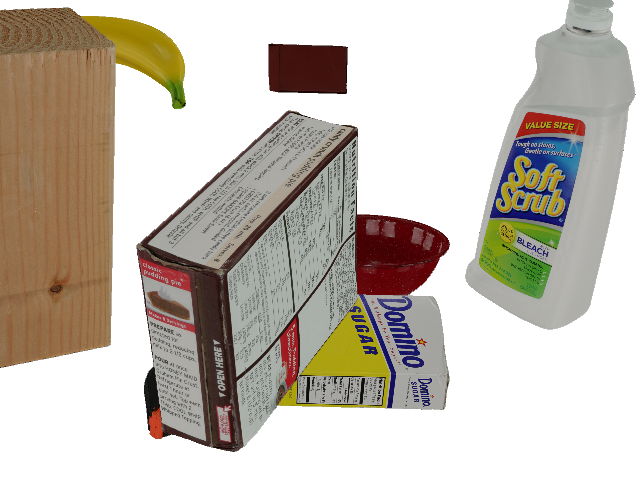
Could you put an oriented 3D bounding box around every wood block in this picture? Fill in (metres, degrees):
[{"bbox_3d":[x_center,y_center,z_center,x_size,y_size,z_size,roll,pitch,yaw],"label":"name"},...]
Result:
[{"bbox_3d":[-0.187,-0.034,0.676,0.090,0.206,0.090,-10,31,-30],"label":"wood block"}]

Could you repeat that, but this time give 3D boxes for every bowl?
[{"bbox_3d":[0.052,0.022,1.105,0.162,0.055,0.162,2,19,-1],"label":"bowl"}]

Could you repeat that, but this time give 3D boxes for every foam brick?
[{"bbox_3d":[-0.014,-0.185,1.152,0.078,0.051,0.053,-1,11,-14],"label":"foam brick"}]

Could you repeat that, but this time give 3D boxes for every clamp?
[{"bbox_3d":[-0.117,0.118,0.990,0.120,0.039,0.171,20,31,26],"label":"clamp"}]

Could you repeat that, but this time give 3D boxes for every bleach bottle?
[{"bbox_3d":[0.172,-0.060,0.790,0.067,0.251,0.103,-24,42,-34],"label":"bleach bottle"}]

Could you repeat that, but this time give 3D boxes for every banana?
[{"bbox_3d":[-0.191,-0.159,0.891,0.198,0.069,0.037,13,-39,18],"label":"banana"}]

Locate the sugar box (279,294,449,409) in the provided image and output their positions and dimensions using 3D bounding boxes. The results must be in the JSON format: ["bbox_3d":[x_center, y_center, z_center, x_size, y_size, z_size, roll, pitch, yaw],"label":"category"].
[{"bbox_3d":[0.007,0.083,0.826,0.176,0.048,0.093,-1,38,-1],"label":"sugar box"}]

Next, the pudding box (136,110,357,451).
[{"bbox_3d":[-0.023,0.014,0.421,0.039,0.090,0.113,13,37,22],"label":"pudding box"}]
